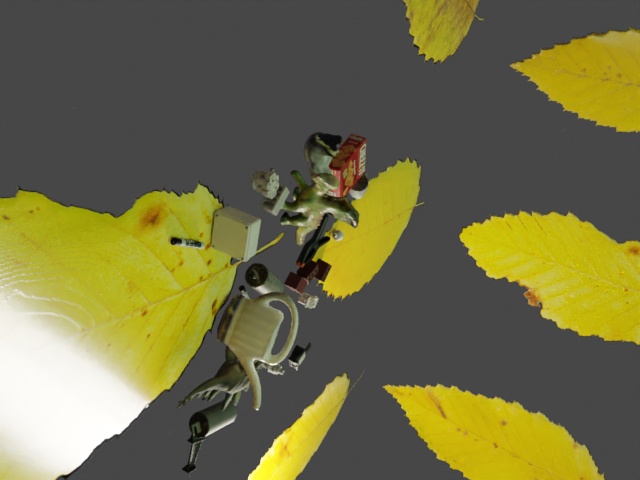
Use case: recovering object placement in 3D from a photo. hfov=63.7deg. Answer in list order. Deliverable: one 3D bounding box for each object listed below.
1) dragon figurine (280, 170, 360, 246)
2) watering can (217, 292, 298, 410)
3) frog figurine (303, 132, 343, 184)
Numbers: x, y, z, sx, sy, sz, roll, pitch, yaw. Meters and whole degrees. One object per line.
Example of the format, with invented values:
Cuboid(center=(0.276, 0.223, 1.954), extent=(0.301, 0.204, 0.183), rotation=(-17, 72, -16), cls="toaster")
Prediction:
Cuboid(center=(0.005, -0.081, 1.604), extent=(0.124, 0.244, 0.401), rotation=(-60, 156, -29), cls="dragon figurine")
Cuboid(center=(-0.201, 0.305, 1.513), extent=(0.104, 0.224, 0.348), rotation=(23, 90, -86), cls="watering can")
Cuboid(center=(-0.008, -0.248, 1.591), extent=(0.156, 0.122, 0.141), rotation=(-57, -152, 38), cls="frog figurine")
